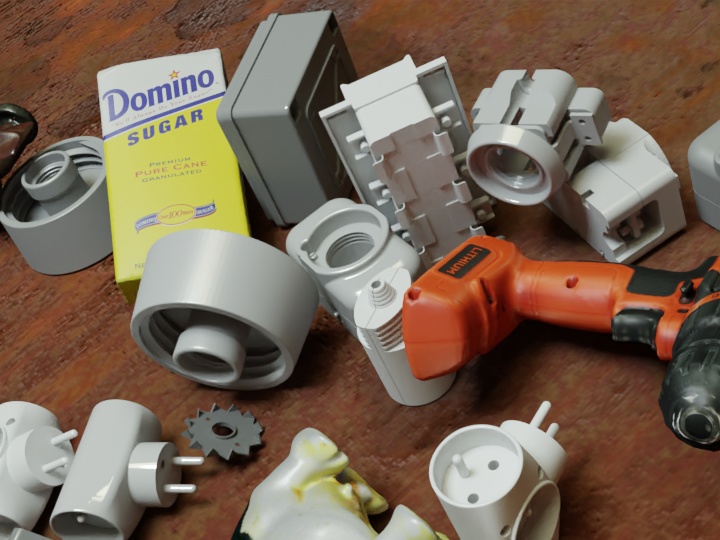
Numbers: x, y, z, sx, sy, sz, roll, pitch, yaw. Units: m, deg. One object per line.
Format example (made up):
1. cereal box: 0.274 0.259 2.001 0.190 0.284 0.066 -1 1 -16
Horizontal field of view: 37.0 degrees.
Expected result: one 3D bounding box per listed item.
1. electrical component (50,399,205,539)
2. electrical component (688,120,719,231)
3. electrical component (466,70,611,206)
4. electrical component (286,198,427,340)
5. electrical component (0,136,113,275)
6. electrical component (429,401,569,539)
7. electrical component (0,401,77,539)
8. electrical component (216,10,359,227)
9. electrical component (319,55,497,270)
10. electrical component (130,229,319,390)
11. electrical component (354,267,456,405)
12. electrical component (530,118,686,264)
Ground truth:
1. electrical component: -0.129 0.118 0.621 0.079 0.043 0.077 -2 45 14
2. electrical component: 0.229 -0.047 0.588 0.054 0.059 0.095 -37 43 -10
3. electrical component: 0.095 -0.074 0.610 0.078 0.058 0.057 7 54 35
4. electrical component: 0.000 0.000 0.658 0.054 0.059 0.095 -38 44 -11
5. electrical component: -0.226 -0.056 0.825 0.108 0.060 0.108 -14 44 14
6. electrical component: 0.074 0.099 0.512 0.044 0.077 0.079 16 57 37
7. electrical component: -0.200 0.117 0.648 0.079 0.044 0.077 -25 39 29
8. electrical component: -0.040 -0.104 0.743 0.056 0.108 0.108 0 49 23
9. electrical component: 0.036 -0.058 0.651 0.079 0.121 0.063 -24 45 4
10. electrical component: -0.083 0.032 0.637 0.108 0.108 0.060 -3 53 24
11. electrical component: 0.022 0.034 0.597 0.043 0.081 0.043 -14 44 14
12. electrical component: 0.148 -0.053 0.641 0.056 0.050 0.089 -33 43 -5
